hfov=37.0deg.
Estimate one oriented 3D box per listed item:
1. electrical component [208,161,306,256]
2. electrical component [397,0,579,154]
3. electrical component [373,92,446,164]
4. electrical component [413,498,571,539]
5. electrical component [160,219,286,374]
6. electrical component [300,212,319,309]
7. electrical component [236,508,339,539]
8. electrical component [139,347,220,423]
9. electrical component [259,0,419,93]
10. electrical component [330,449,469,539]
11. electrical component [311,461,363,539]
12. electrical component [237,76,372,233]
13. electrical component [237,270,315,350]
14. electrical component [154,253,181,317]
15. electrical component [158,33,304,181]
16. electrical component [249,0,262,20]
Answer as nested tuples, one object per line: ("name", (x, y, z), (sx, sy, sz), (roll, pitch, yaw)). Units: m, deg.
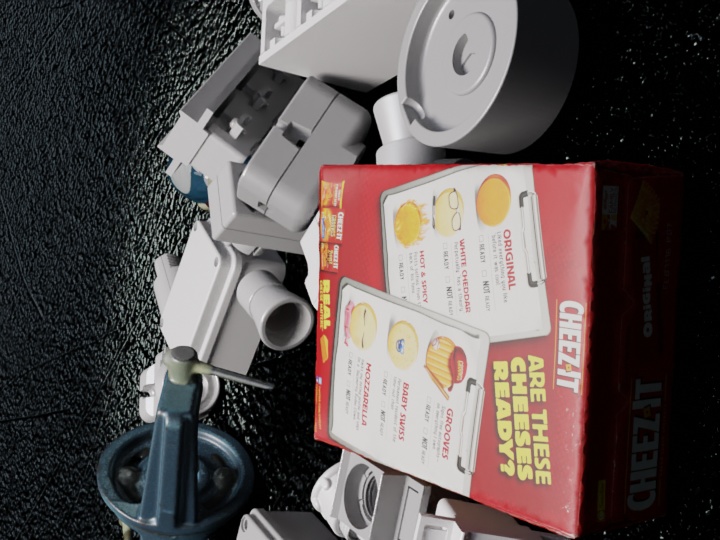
("electrical component", (-0.076, -0.036, 0.808), (0.076, 0.083, 0.047), (-43, 48, 46))
("electrical component", (0.076, -0.116, 0.603), (0.108, 0.060, 0.108), (-22, 64, 55))
("electrical component", (0.032, -0.079, 0.681), (0.045, 0.045, 0.055), (-28, 59, 53))
("electrical component", (0.054, 0.186, 0.556), (0.063, 0.079, 0.121), (-142, 63, -80))
("electrical component", (-0.115, 0.023, 0.883), (0.078, 0.057, 0.113), (52, 126, 51))
("electrical component", (0.000, 0.000, 0.707), (0.055, 0.050, 0.089), (-56, 39, 34))
("electrical component", (-0.045, 0.230, 0.715), (0.109, 0.056, 0.108), (29, 107, 57))
("electrical component", (-0.155, 0.104, 0.929), (0.057, 0.058, 0.078), (-30, 58, 55))
("electrical component", (0.008, -0.177, 0.702), (0.150, 0.089, 0.061), (-18, 67, 56))
("electrical component", (0.024, 0.131, 0.621), (0.081, 0.064, 0.042), (21, 102, 59))
("electrical component", (0.002, 0.152, 0.672), (0.062, 0.048, 0.048), (51, 125, 43))
("electrical component", (-0.035, -0.077, 0.747), (0.095, 0.059, 0.053), (-58, 0, -17))
("electrical component", (-0.067, 0.027, 0.815), (0.065, 0.044, 0.044), (42, 118, 53))
("electrical component", (-0.164, 0.019, 0.978), (0.043, 0.043, 0.081), (-60, 36, 30))
("electrical component", (-0.095, -0.122, 0.834), (0.078, 0.063, 0.121), (-46, 11, 44))
("electrical component", (-0.052, -0.222, 0.845), (0.057, 0.058, 0.078), (-3, 80, 55))
